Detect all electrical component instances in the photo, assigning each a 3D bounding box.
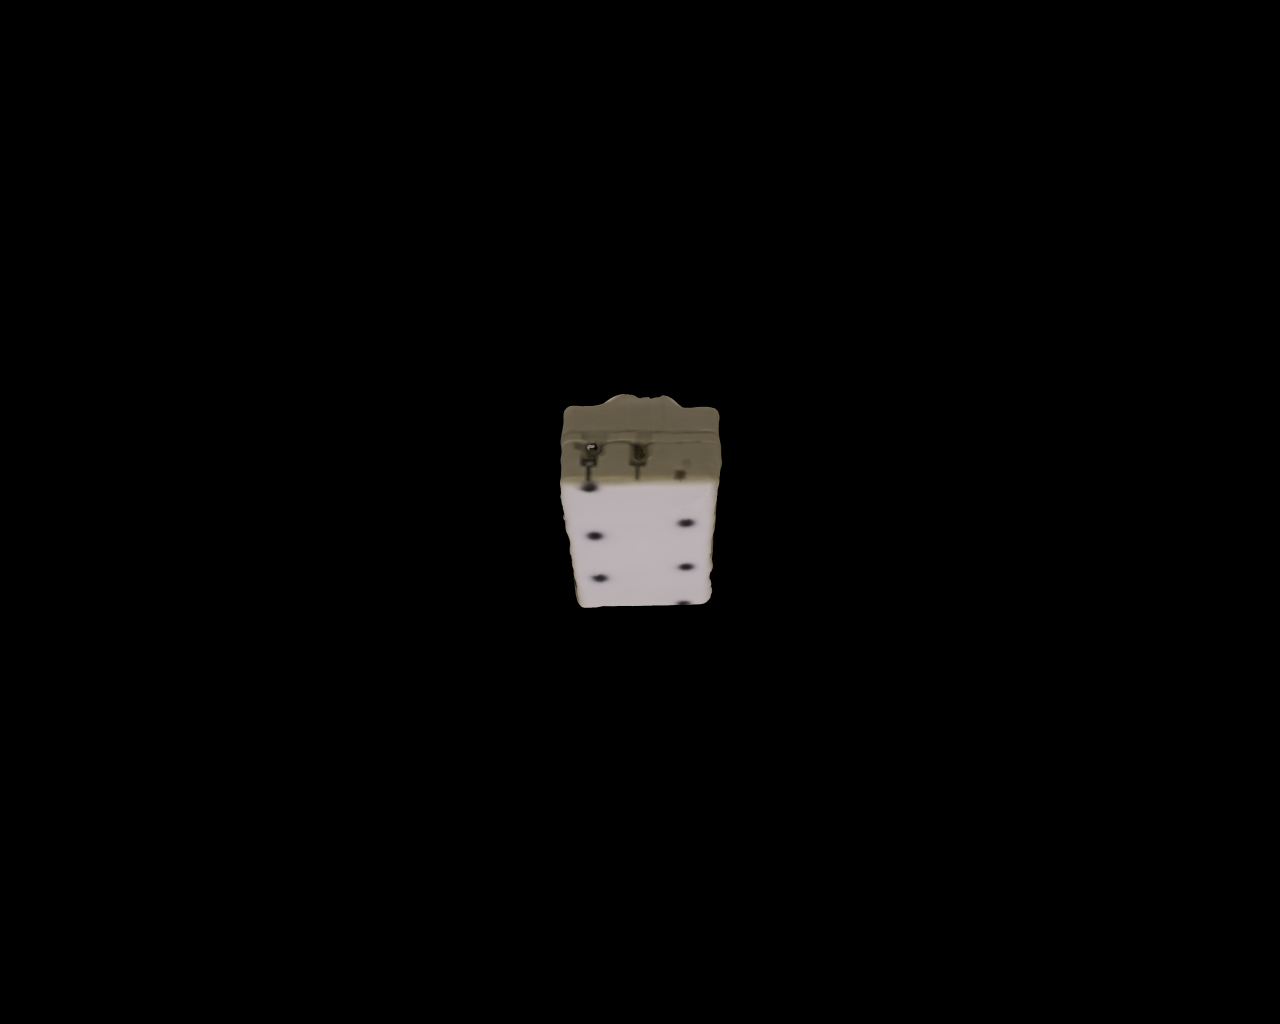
[{"bbox_3d":[0.001,-0.003,0.650,0.089,0.062,0.150,0,-32,0],"label":"electrical component"}]
